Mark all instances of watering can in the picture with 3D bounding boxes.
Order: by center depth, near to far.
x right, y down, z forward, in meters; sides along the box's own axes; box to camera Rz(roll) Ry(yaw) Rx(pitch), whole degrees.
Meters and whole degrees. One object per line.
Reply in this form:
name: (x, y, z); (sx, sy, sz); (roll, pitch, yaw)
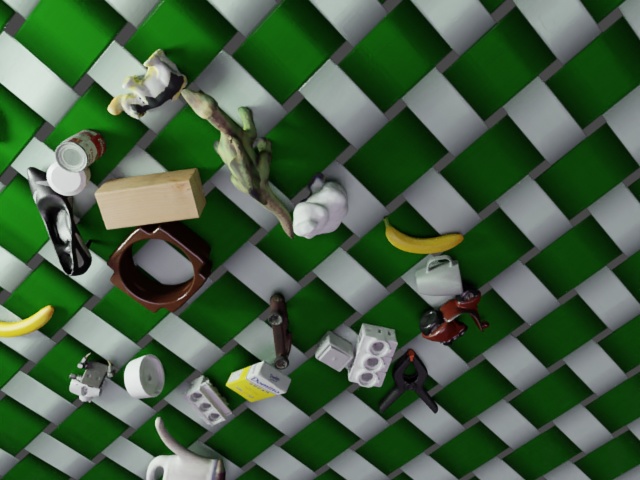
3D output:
watering can: (-0.379, 0.652, 1.466); (0.224, 0.106, 0.341); (7, 114, -5)

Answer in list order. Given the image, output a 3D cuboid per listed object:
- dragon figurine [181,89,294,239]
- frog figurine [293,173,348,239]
dragon figurine: (-0.145, -0.133, 1.047); (0.122, 0.247, 0.405); (-29, 110, 8)
frog figurine: (0.003, -0.056, 1.122); (0.121, 0.162, 0.136); (41, 108, -19)
